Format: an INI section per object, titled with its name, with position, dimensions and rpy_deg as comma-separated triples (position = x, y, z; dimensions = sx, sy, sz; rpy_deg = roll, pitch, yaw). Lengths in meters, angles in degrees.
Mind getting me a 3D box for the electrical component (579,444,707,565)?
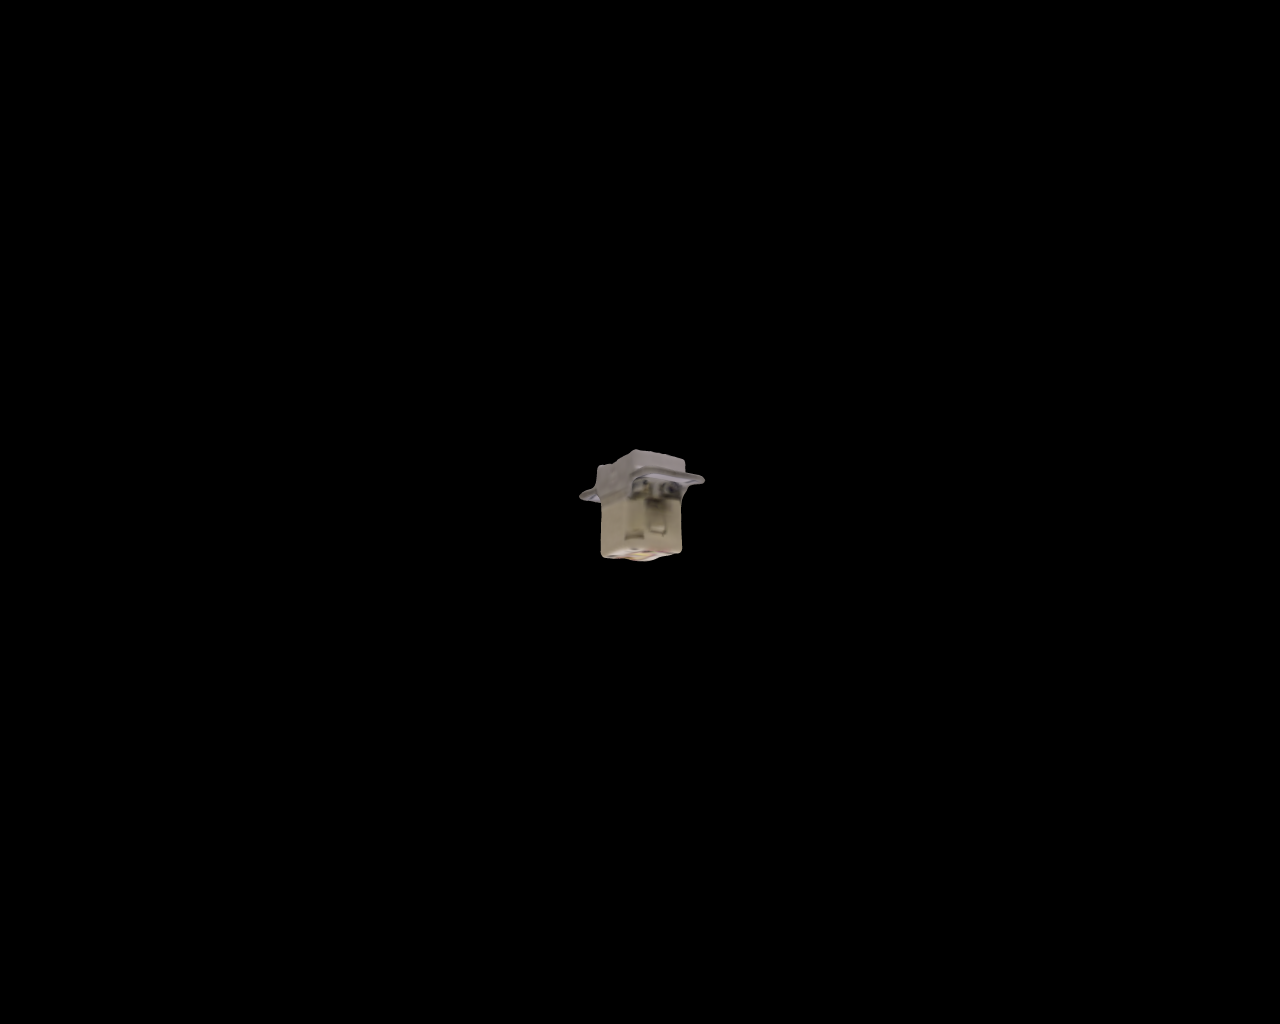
[electrical component]
position = 0.001, -0.003, 0.650
dimensions = 0.042, 0.064, 0.081
rpy_deg = 8, -16, -31
